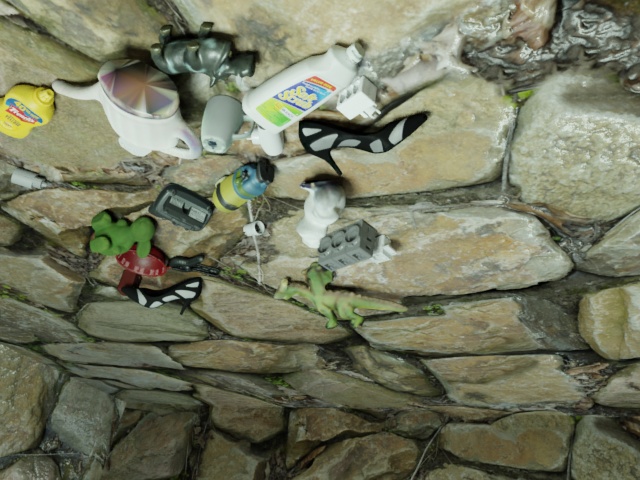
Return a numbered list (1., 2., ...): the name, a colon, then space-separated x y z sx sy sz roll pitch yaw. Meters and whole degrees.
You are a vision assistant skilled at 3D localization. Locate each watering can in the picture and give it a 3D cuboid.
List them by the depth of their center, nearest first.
1. watering can: -0.387 -0.268 1.011 0.347 0.106 0.221 28 -23 -4

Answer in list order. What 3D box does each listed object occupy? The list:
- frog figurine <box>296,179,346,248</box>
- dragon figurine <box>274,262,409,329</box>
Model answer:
1. frog figurine: 0.004 -0.060 1.201 0.123 0.158 0.138 -10 10 -22
2. dragon figurine: 0.046 0.159 1.594 0.408 0.125 0.238 -10 -46 26
